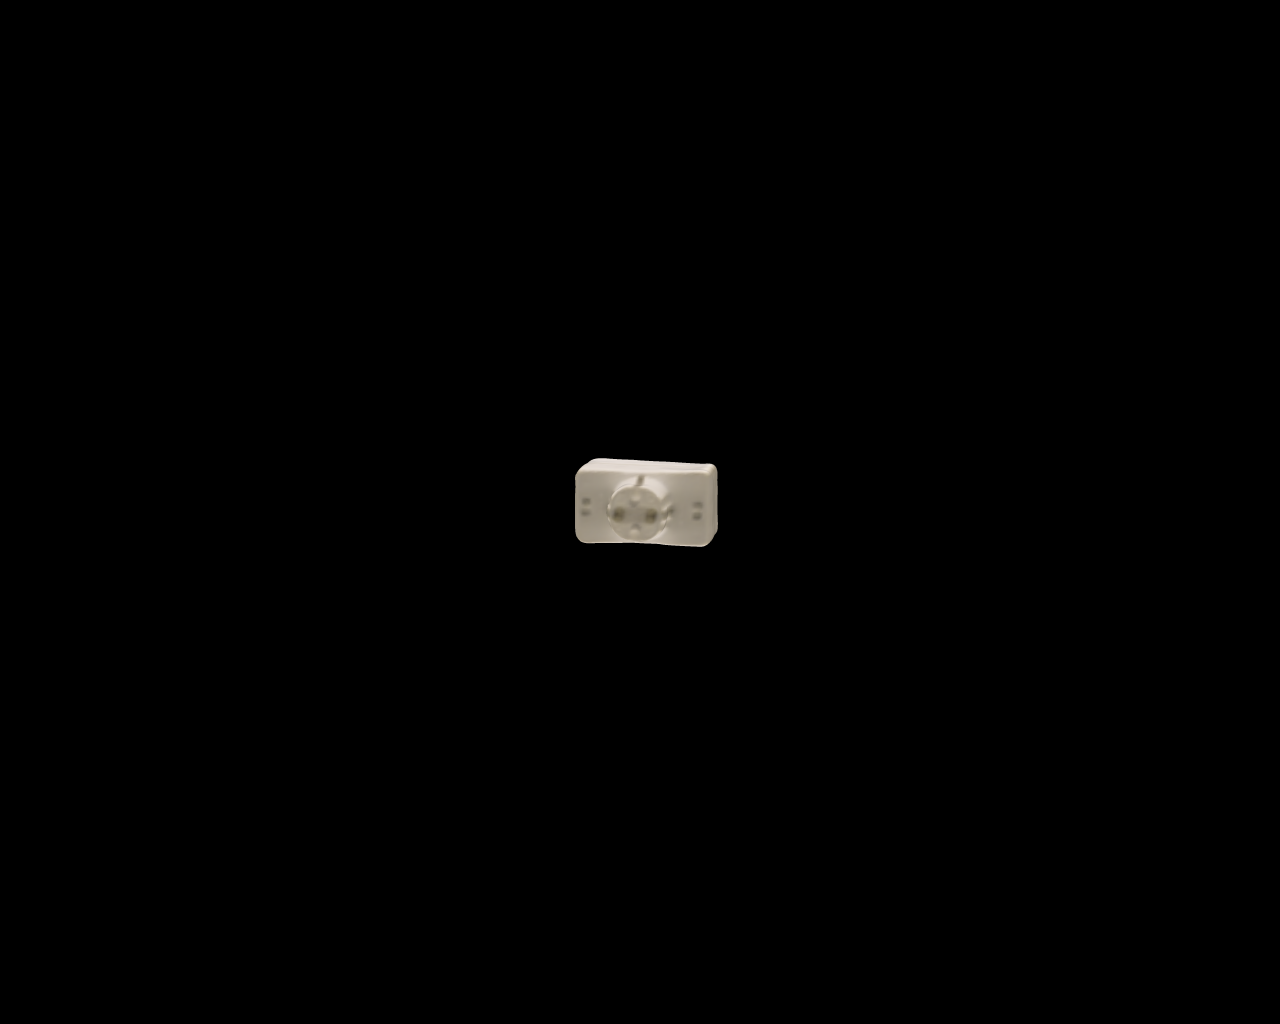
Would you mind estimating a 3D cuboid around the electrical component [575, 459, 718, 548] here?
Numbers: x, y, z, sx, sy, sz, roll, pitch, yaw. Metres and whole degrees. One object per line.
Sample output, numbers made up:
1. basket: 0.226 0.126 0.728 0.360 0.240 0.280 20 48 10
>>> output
1. electrical component: 0.001 -0.003 0.650 0.083 0.047 0.076 2 12 12
